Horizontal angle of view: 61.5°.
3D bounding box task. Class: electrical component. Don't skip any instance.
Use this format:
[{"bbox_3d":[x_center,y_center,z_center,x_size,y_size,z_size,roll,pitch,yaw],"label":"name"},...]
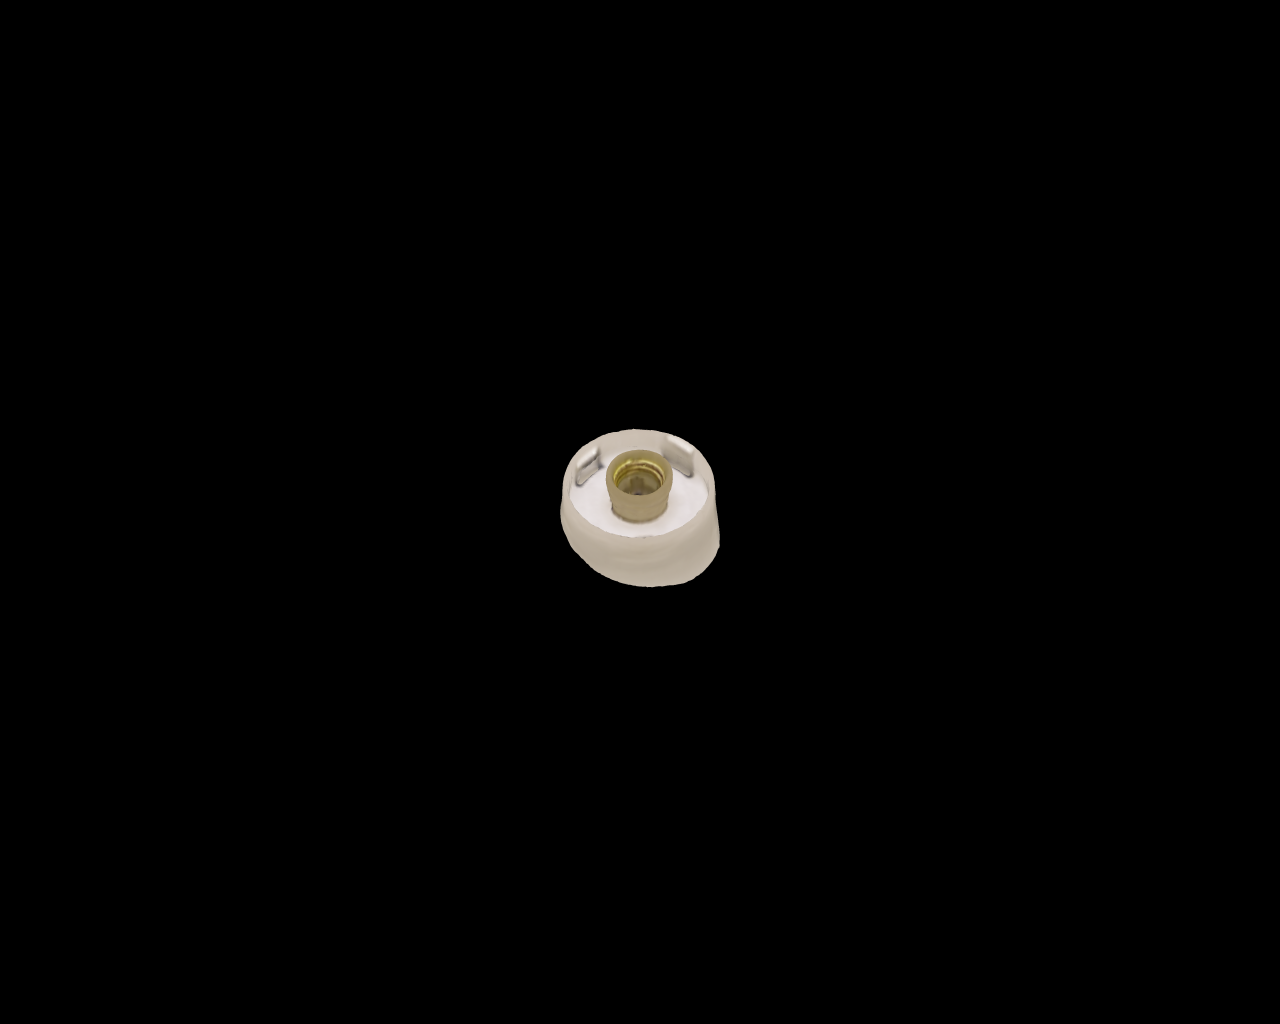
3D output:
[{"bbox_3d":[0.001,-0.003,0.650,0.099,0.099,0.064,0,-42,0],"label":"electrical component"}]
